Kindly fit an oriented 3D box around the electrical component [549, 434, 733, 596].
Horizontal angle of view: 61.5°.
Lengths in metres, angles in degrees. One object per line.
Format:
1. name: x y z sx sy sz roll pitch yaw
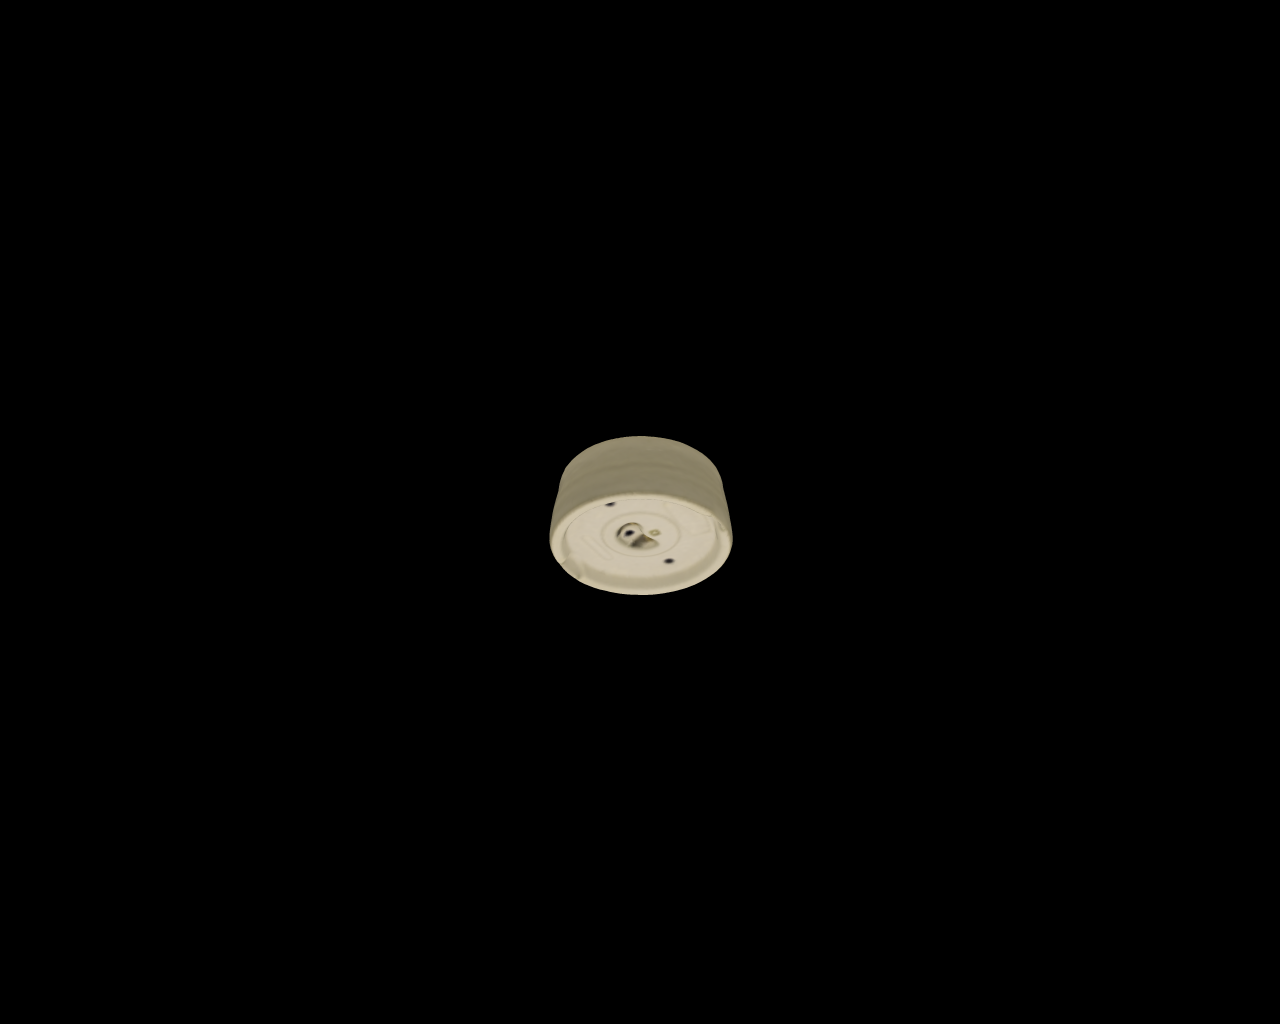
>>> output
1. electrical component: 0.001 -0.003 0.650 0.108 0.060 0.108 0 -36 0
